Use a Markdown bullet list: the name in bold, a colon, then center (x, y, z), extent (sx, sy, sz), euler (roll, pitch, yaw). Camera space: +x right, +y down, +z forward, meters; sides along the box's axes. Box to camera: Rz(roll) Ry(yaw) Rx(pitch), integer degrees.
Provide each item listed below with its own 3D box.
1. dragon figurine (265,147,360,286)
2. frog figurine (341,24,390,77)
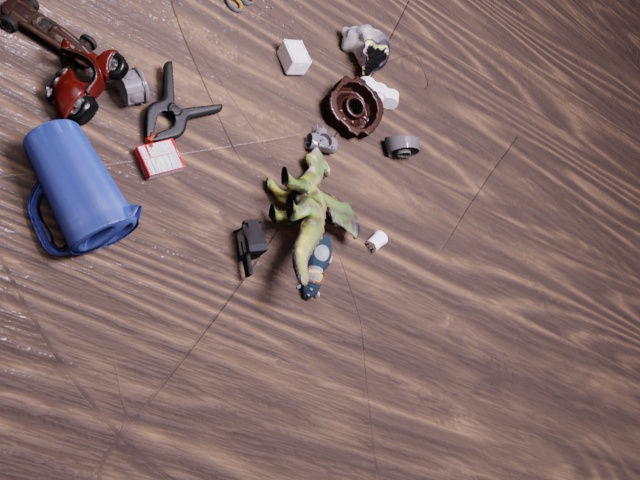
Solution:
- **dragon figurine**: center (0.004, -0.061, 1.220), extent (0.242, 0.120, 0.419), euler (9, 52, -33)
- **frog figurine**: center (0.134, -0.580, 1.541), extent (0.123, 0.134, 0.163), euler (-28, 49, -2)
